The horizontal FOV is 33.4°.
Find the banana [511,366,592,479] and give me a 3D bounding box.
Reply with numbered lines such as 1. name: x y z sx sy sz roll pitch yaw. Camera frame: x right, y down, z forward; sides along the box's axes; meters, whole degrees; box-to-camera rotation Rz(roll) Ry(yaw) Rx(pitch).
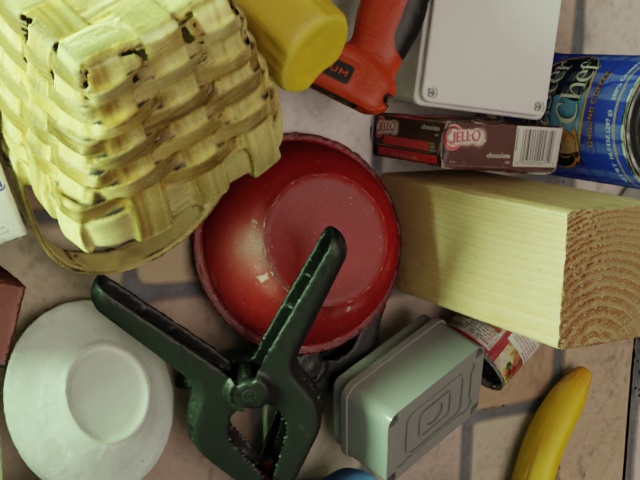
1. banana: 0.198 0.208 0.944 0.069 0.037 0.198 2 100 -46

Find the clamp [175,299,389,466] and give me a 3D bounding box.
1. clamp: -0.023 0.087 0.789 0.171 0.039 0.120 -51 124 -14

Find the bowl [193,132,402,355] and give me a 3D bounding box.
1. bowl: -0.005 0.001 0.750 0.161 0.055 0.162 1 87 -21

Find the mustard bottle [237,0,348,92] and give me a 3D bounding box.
1. mustard bottle: -0.067 -0.179 0.663 0.058 0.096 0.192 -44 82 1

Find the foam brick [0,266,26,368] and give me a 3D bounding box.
1. foam brick: -0.218 0.040 0.644 0.051 0.078 0.053 13 95 -32

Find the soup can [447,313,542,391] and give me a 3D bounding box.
1. soup can: 0.153 0.063 0.869 0.102 0.069 0.068 -46 118 -16

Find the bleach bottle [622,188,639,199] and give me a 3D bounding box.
1. bleach bottle: 0.347 0.057 0.986 0.102 0.068 0.250 -51 122 -12

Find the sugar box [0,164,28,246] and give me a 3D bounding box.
1. sugar box: -0.225 -0.082 0.607 0.048 0.093 0.176 -22 109 -24

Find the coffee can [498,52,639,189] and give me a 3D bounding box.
1. coffee can: 0.224 -0.095 0.837 0.102 0.141 0.103 -6 103 -29

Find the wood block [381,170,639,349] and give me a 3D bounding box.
1. wood block: 0.136 0.006 0.767 0.090 0.206 0.091 -5 102 -30

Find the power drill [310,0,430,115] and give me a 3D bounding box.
1. power drill: 0.024 -0.195 0.729 0.184 0.057 0.188 28 94 0

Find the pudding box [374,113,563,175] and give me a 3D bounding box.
1. pudding box: 0.111 -0.075 0.806 0.113 0.090 0.039 1 100 -31

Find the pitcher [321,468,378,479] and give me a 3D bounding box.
1. pitcher: -0.033 0.268 0.745 0.242 0.149 0.145 -29 156 -31

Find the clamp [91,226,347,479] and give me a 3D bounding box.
1. clamp: -0.060 0.092 0.719 0.164 0.036 0.210 -5 119 -4
